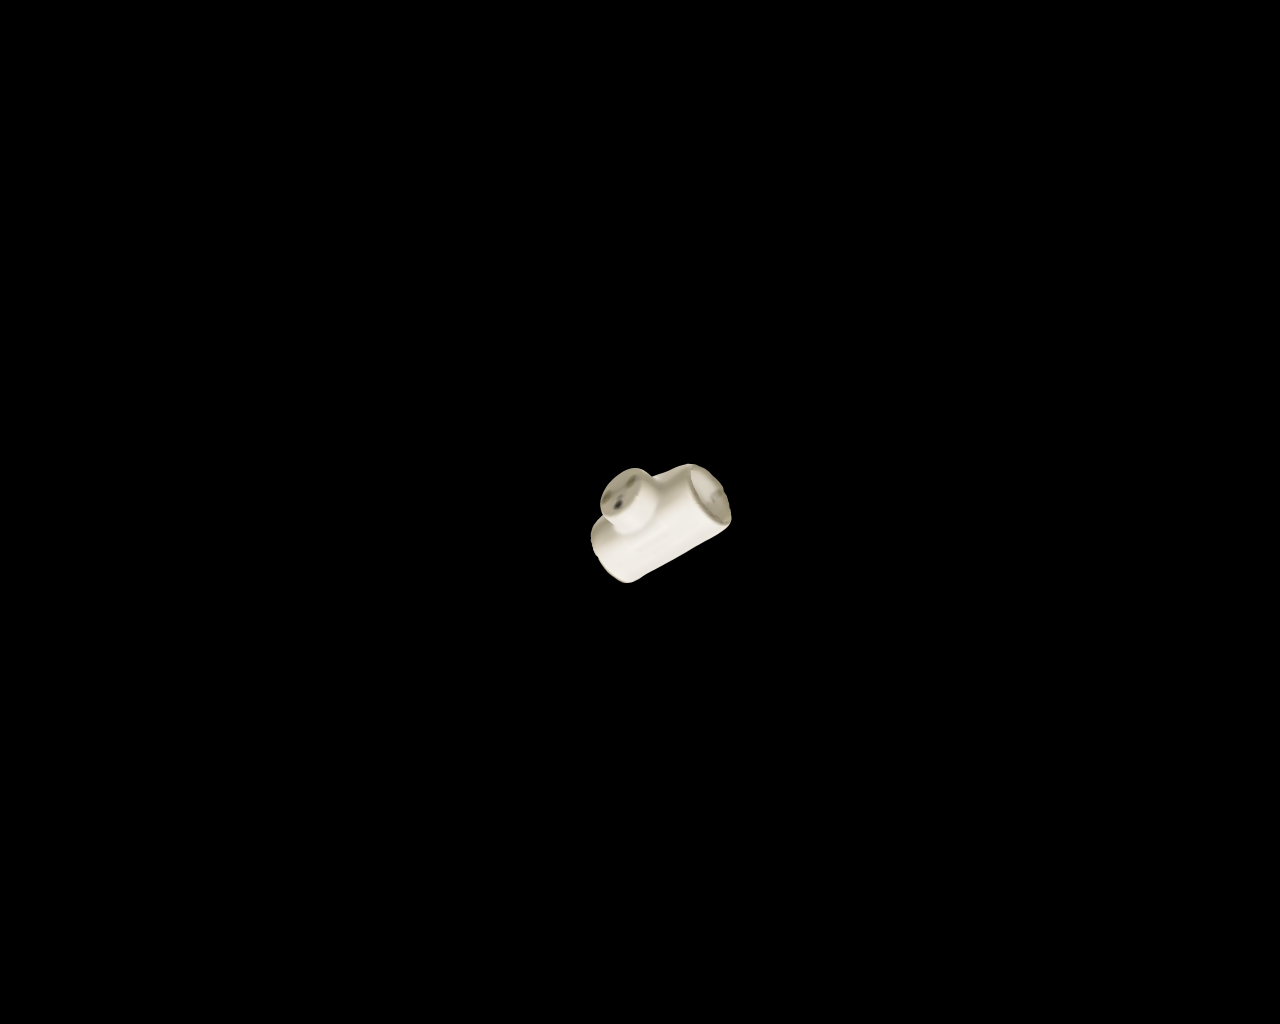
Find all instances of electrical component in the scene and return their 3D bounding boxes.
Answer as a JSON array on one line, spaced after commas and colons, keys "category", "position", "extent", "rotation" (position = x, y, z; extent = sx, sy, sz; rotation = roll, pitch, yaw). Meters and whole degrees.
[{"category": "electrical component", "position": [0.001, -0.003, 0.650], "extent": [0.077, 0.043, 0.079], "rotation": [-32, -54, 27]}]
